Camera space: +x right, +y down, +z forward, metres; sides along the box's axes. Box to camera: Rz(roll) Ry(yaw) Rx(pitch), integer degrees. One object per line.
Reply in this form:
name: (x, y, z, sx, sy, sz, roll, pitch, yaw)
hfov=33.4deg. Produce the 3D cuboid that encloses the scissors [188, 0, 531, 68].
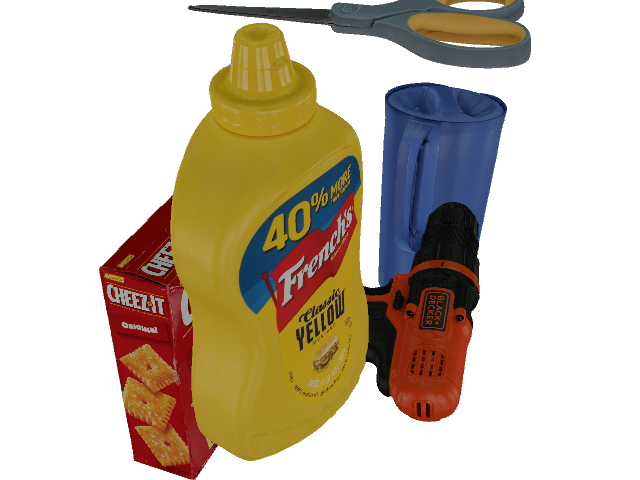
scissors: (0.031, -0.138, 0.630, 0.202, 0.016, 0.096, 17, 41, 23)

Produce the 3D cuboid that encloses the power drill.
power drill: (0.020, 0.039, 0.772, 0.188, 0.184, 0.057, 3, -43, 13)

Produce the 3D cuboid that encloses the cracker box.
cracker box: (-0.105, 0.071, 0.921, 0.072, 0.214, 0.164, 14, 38, 19)

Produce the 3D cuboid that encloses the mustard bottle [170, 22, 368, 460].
mustard bottle: (-0.019, -0.001, 0.451, 0.058, 0.192, 0.096, 26, 46, 32)

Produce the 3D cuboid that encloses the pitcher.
pitcher: (0.124, -0.045, 1.203, 0.149, 0.243, 0.145, -6, 27, -19)
